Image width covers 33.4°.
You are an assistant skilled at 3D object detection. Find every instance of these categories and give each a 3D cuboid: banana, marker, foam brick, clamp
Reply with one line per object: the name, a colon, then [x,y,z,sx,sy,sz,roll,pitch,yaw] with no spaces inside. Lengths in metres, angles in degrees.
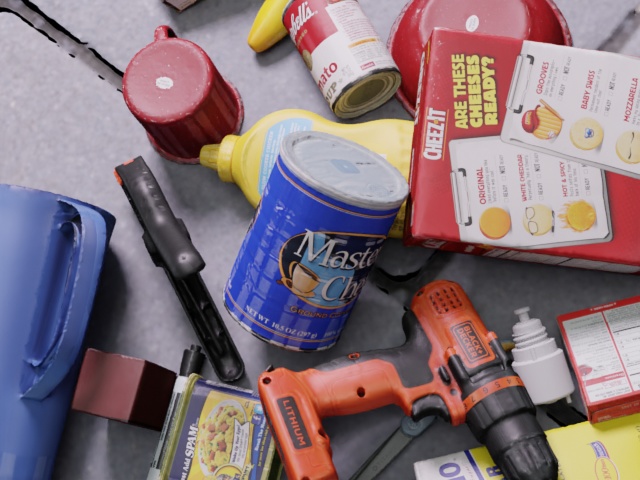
banana: [-0.019,-0.262,0.975,0.070,0.037,0.198,-2,70,35]
marker: [-0.118,0.145,0.881,0.020,0.020,0.121,11,76,14]
foam brick: [-0.158,0.122,0.865,0.053,0.078,0.051,11,78,14]
clamp: [-0.121,0.012,0.880,0.036,0.164,0.210,-25,46,-11]

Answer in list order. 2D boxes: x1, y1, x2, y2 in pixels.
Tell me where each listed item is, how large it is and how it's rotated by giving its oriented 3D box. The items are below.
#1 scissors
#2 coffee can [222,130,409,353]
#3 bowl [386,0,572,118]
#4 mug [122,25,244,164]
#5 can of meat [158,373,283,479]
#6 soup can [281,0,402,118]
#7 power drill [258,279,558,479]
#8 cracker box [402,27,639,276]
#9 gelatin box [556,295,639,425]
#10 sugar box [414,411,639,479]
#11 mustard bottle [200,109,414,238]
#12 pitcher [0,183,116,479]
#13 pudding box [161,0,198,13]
scissors: [0.071,0.126,0.851,0.202,0.016,0.096,-30,69,1]
coffee can: [-0.005,0.001,0.825,0.103,0.102,0.140,33,118,18]
bowl: [0.132,-0.170,0.906,0.162,0.055,0.162,-3,73,10]
mug: [-0.123,-0.134,0.931,0.093,0.081,0.117,-14,72,7]
can of meat: [-0.072,0.165,0.847,0.084,0.057,0.102,11,77,12]
soup can: [0.019,-0.164,0.919,0.068,0.068,0.102,-28,71,2]
power drill: [0.061,0.131,0.785,0.187,0.057,0.184,-19,55,-11]
cracker box: [0.179,-0.064,0.825,0.213,0.072,0.164,7,81,-2]
gelatin box: [0.227,0.090,0.808,0.073,0.030,0.089,-16,47,7]
sugar box: [0.164,0.192,0.786,0.176,0.048,0.093,-14,51,4]
mustard bottle: [-0.009,-0.060,0.898,0.192,0.058,0.096,8,89,13]
pitcher: [-0.247,0.080,0.864,0.145,0.149,0.243,8,79,2]
pudding box: [-0.110,-0.278,0.981,0.114,0.039,0.090,-32,69,18]
